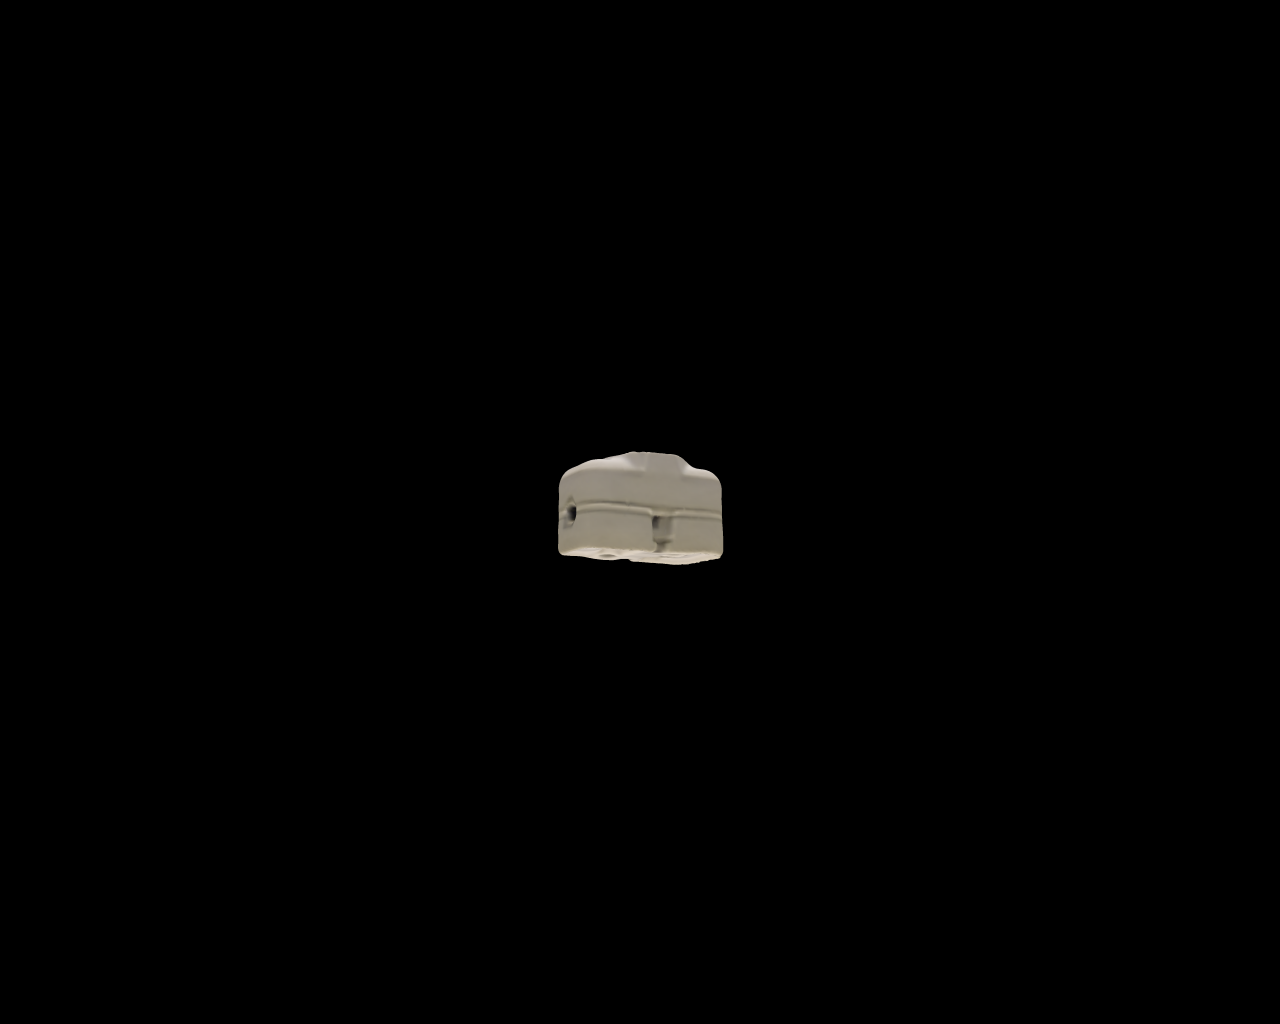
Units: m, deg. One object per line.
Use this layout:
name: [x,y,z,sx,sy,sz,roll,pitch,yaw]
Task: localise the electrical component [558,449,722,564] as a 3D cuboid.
electrical component: [0.001,-0.003,0.650,0.095,0.059,0.053,5,-11,-28]
